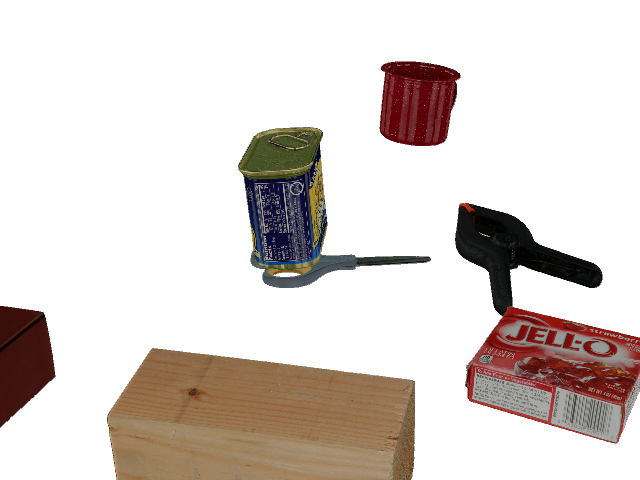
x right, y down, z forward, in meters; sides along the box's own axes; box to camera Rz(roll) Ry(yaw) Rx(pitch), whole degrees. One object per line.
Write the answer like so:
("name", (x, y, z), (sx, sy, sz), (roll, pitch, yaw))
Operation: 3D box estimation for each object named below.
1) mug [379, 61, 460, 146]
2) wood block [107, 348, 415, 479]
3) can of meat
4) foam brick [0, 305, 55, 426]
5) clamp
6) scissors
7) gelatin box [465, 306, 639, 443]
("mug", (0.121, -0.163, 1.266), (0.093, 0.081, 0.117), (22, 28, 36))
("wood block", (-0.039, 0.149, 0.786), (0.206, 0.090, 0.090), (6, 31, 14))
("can of meat", (-0.026, -0.034, 0.846), (0.057, 0.084, 0.102), (-3, 24, 8))
("foam brick", (-0.222, 0.084, 0.709), (0.053, 0.051, 0.078), (7, 29, 23))
("clamp", (0.201, 0.012, 1.083), (0.120, 0.039, 0.171), (-6, 37, -18))
("scissors", (0.021, 0.031, 1.175), (0.202, 0.016, 0.096), (4, 23, 4))
("gelatin box", (0.137, 0.074, 0.612), (0.089, 0.030, 0.073), (14, 29, 24))
